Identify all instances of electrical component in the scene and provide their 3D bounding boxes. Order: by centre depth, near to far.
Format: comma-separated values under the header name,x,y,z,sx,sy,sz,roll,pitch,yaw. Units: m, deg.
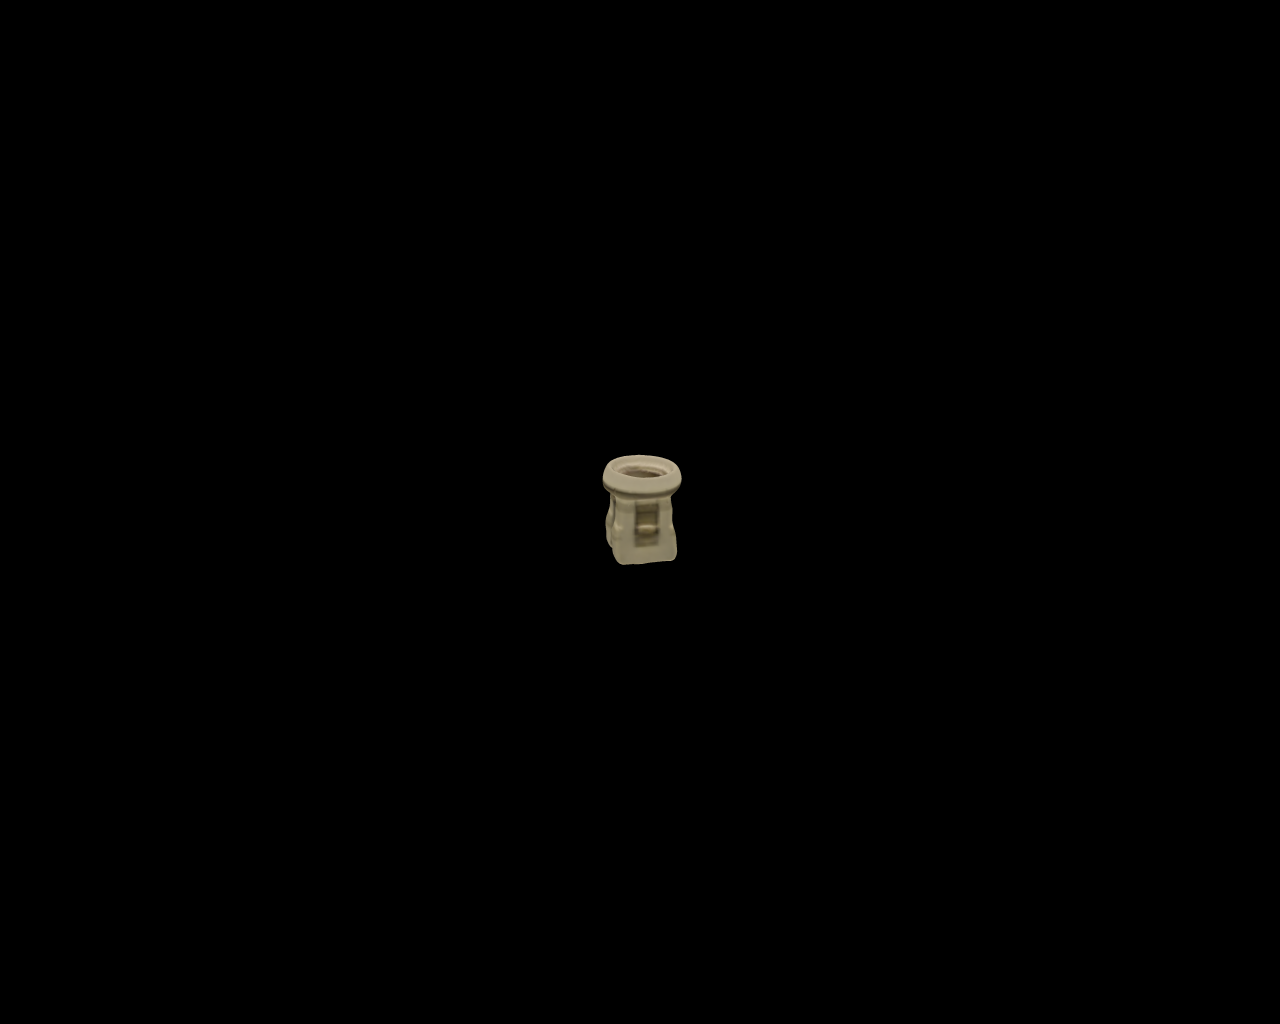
name,x,y,z,sx,sy,sz,roll,pitch,yaw
electrical component,0.001,-0.003,0.650,0.048,0.055,0.066,-4,21,-11
